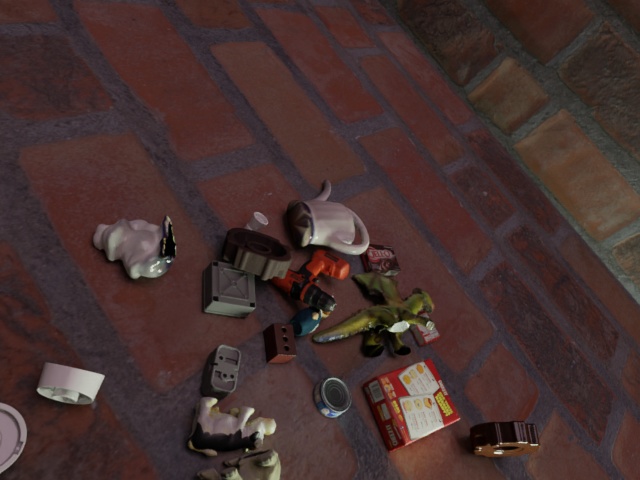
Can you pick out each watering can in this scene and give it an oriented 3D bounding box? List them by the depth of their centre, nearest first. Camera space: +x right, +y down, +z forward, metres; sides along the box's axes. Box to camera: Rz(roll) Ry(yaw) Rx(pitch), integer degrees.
[{"bbox_3d":[0.004,-0.074,1.469,0.224,0.102,0.355,2,37,-28],"label":"watering can"}]

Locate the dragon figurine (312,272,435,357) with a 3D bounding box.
[{"bbox_3d":[0.152,0.182,1.396,0.410,0.119,0.248,7,35,-21],"label":"dragon figurine"}]

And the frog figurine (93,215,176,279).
[{"bbox_3d":[-0.394,0.018,1.094,0.159,0.120,0.140,-7,64,-1],"label":"frog figurine"}]
